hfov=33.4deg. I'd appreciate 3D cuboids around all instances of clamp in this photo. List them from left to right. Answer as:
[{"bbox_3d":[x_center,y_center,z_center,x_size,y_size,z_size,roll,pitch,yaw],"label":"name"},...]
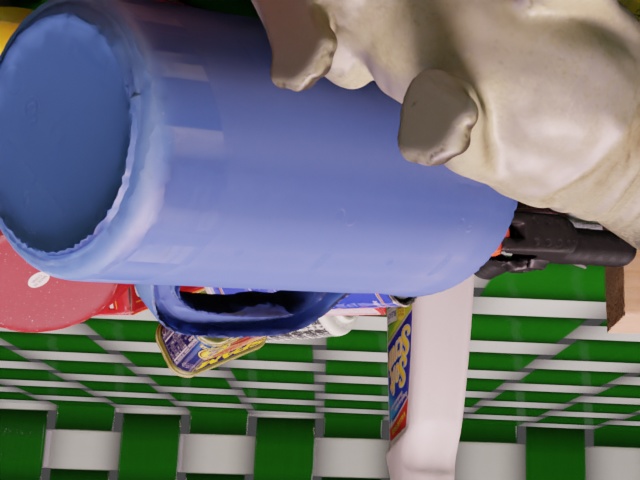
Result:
[{"bbox_3d":[0.131,0.005,0.723,0.120,0.039,0.171,-16,163,33],"label":"clamp"}]

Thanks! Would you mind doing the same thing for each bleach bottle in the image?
[{"bbox_3d":[0.094,0.122,0.926,0.068,0.251,0.103,7,165,-15],"label":"bleach bottle"}]

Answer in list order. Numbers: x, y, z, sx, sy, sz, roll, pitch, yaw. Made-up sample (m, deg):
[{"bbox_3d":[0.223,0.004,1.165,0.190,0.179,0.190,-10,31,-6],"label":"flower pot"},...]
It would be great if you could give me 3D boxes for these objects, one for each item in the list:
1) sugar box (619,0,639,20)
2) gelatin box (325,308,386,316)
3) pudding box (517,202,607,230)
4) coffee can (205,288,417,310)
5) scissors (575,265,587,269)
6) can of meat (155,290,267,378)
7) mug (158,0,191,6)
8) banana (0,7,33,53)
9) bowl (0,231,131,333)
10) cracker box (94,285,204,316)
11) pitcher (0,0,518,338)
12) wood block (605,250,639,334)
[{"bbox_3d":[0.203,-0.099,0.469,0.176,0.048,0.093,6,165,-8],"label":"sugar box"},{"bbox_3d":[0.014,0.028,0.932,0.089,0.073,0.030,-3,163,21],"label":"gelatin box"},{"bbox_3d":[0.153,-0.025,0.777,0.113,0.039,0.090,1,166,14],"label":"pudding box"},{"bbox_3d":[-0.005,0.001,0.774,0.140,0.103,0.102,-4,164,25],"label":"coffee can"},{"bbox_3d":[0.191,-0.001,0.902,0.201,0.016,0.096,12,162,-34],"label":"scissors"},{"bbox_3d":[-0.079,0.067,0.909,0.101,0.057,0.084,-20,166,-30],"label":"can of meat"},{"bbox_3d":[-0.107,-0.070,0.563,0.117,0.081,0.093,-11,160,43],"label":"mug"},{"bbox_3d":[-0.219,-0.096,0.543,0.198,0.037,0.069,-3,-165,5],"label":"banana"},{"bbox_3d":[-0.170,0.006,0.644,0.162,0.055,0.162,-9,137,-9],"label":"bowl"},{"bbox_3d":[-0.197,0.018,0.832,0.214,0.072,0.164,-4,-173,23],"label":"cracker box"},{"bbox_3d":[-0.027,-0.029,0.485,0.145,0.149,0.242,-6,176,39],"label":"pitcher"},{"bbox_3d":[0.333,0.025,0.830,0.206,0.090,0.091,0,165,7],"label":"wood block"}]
